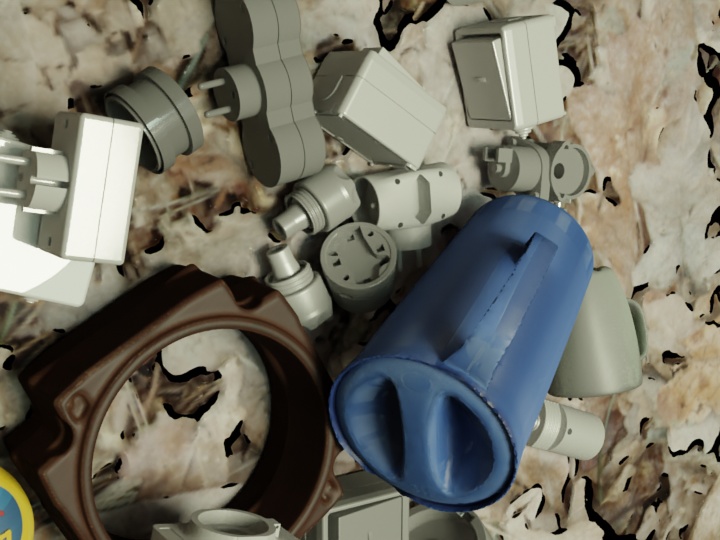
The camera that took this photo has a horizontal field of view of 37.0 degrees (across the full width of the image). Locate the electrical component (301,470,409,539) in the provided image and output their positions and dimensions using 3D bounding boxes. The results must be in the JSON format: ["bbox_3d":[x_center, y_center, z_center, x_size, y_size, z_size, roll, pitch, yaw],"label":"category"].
[{"bbox_3d":[-0.001,0.196,0.831,0.096,0.061,0.061,-6,102,-33],"label":"electrical component"}]

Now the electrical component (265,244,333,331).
[{"bbox_3d":[-0.048,0.012,0.777,0.043,0.043,0.062,-33,113,-25],"label":"electrical component"}]

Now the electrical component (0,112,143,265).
[{"bbox_3d":[-0.174,-0.050,0.618,0.076,0.047,0.083,7,95,-34],"label":"electrical component"}]

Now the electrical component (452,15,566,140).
[{"bbox_3d":[0.116,-0.148,0.848,0.061,0.062,0.096,-20,109,-30],"label":"electrical component"}]

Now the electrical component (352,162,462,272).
[{"bbox_3d":[0.036,-0.038,0.825,0.077,0.043,0.079,-13,106,-32],"label":"electrical component"}]

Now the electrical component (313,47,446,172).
[{"bbox_3d":[0.015,-0.116,0.786,0.096,0.062,0.061,32,80,-34],"label":"electrical component"}]

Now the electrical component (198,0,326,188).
[{"bbox_3d":[-0.075,-0.123,0.730,0.074,0.052,0.138,-21,108,-30],"label":"electrical component"}]

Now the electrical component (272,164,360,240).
[{"bbox_3d":[-0.034,-0.045,0.777,0.062,0.043,0.043,-36,116,-22],"label":"electrical component"}]

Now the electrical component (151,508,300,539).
[{"bbox_3d":[-0.084,0.185,0.676,0.089,0.050,0.055,8,95,-35],"label":"electrical component"}]

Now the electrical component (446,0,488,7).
[{"bbox_3d":[0.096,-0.225,0.815,0.040,0.078,0.040,0,90,-46],"label":"electrical component"}]

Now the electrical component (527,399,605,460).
[{"bbox_3d":[0.173,0.139,0.948,0.081,0.043,0.043,19,87,-35],"label":"electrical component"}]

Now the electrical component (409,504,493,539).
[{"bbox_3d":[0.066,0.246,0.860,0.108,0.108,0.060,-50,127,-16],"label":"electrical component"}]

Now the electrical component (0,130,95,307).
[{"bbox_3d":[-0.208,-0.031,0.659,0.100,0.048,0.099,15,90,-35],"label":"electrical component"}]

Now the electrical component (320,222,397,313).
[{"bbox_3d":[0.000,0.000,0.793,0.055,0.055,0.047,-46,159,-19],"label":"electrical component"}]
